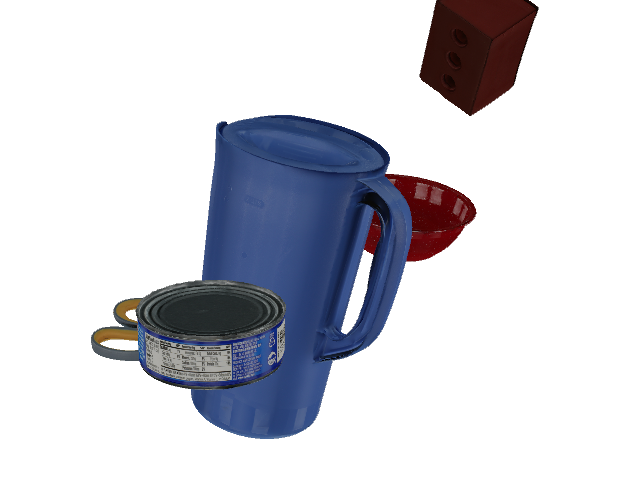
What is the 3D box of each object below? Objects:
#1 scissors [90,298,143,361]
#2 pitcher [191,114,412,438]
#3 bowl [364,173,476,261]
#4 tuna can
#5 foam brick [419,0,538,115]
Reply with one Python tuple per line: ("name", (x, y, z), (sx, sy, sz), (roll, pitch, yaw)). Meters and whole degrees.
("scissors", (-0.114, 0.085, 1.012), (0.201, 0.016, 0.096), (-1, 32, -9))
("pitcher", (-0.025, 0.033, 0.835), (0.145, 0.243, 0.149), (7, 22, -10))
("bowl", (0.089, -0.021, 1.188), (0.162, 0.055, 0.162), (5, 25, -3))
("tuna can", (-0.062, 0.053, 0.615), (0.086, 0.034, 0.086), (1, 19, 0))
("foam brick", (0.110, -0.138, 0.750), (0.051, 0.053, 0.078), (-37, -25, -27))
